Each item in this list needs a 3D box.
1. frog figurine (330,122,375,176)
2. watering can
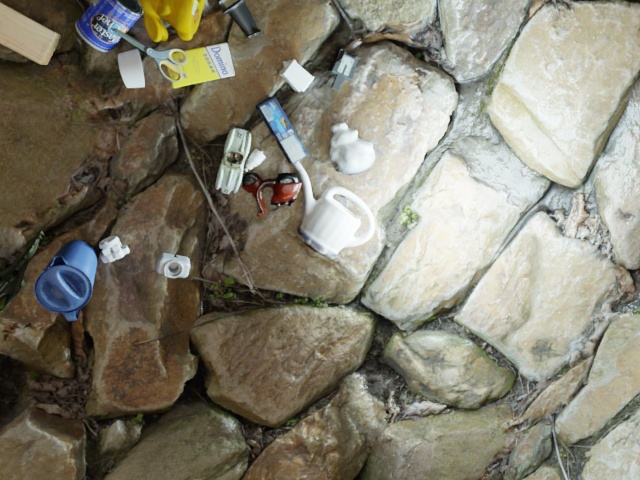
[{"bbox_3d":[0.096,-0.285,1.590,0.137,0.125,0.156,-9,122,7],"label":"frog figurine"},{"bbox_3d":[0.005,-0.082,1.636,0.346,0.105,0.223,35,97,-8],"label":"watering can"}]
